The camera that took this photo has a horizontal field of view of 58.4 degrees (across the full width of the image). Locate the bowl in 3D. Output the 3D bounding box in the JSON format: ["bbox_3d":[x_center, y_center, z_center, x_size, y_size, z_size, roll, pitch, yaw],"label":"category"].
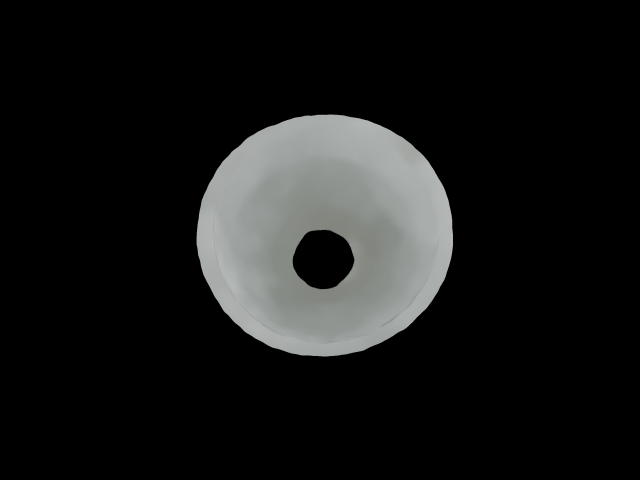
[{"bbox_3d":[0.004,0.001,0.400,0.167,0.075,0.167,0,70,0],"label":"bowl"}]
